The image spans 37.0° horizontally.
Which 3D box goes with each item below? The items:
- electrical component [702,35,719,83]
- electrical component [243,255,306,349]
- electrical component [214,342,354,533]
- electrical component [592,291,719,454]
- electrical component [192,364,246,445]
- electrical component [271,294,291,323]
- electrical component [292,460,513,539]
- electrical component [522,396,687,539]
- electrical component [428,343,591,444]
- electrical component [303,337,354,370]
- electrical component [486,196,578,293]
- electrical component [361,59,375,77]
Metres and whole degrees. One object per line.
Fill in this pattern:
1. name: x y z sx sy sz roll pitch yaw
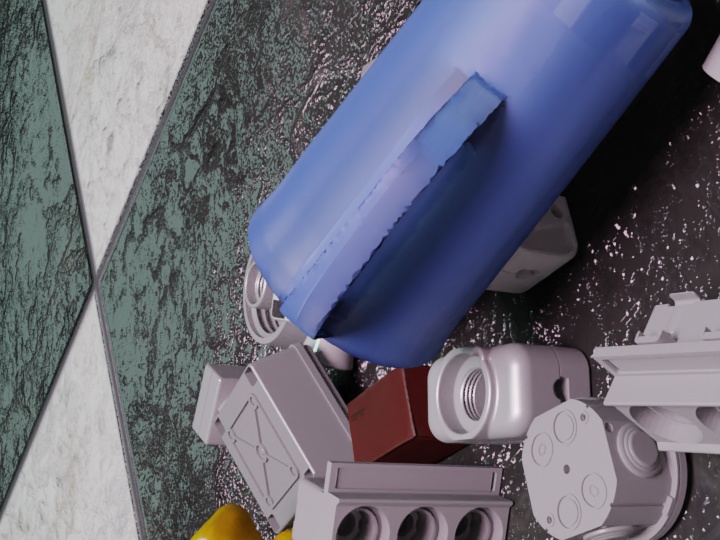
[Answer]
1. electrical component: 0.206 -0.110 0.492 0.079 0.043 0.077 57 131 48
2. electrical component: -0.062 0.015 0.905 0.108 0.060 0.108 -20 67 57
3. electrical component: -0.053 0.130 0.827 0.108 0.056 0.108 57 144 18
4. electrical component: 0.178 0.045 0.481 0.121 0.079 0.063 -11 45 59
5. electrical component: -0.113 0.130 0.982 0.077 0.047 0.065 31 111 57
6. electrical component: -0.004 -0.009 0.781 0.109 0.056 0.108 6 89 37
7. electrical component: 0.024 0.157 0.668 0.063 0.121 0.078 9 92 62
8. electrical component: 0.129 0.106 0.571 0.080 0.051 0.080 -17 70 57
9. electrical component: 0.084 0.075 0.645 0.095 0.059 0.053 -20 67 57
10. electrical component: -0.020 0.042 0.849 0.044 0.044 0.065 17 94 59
11. electrical component: 0.089 -0.037 0.667 0.059 0.054 0.095 -42 49 48
12. electrical component: 0.043 -0.126 0.756 0.096 0.062 0.061 -19 68 57
